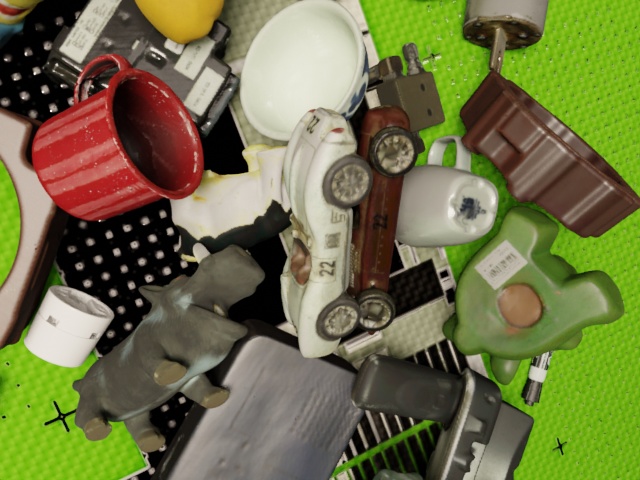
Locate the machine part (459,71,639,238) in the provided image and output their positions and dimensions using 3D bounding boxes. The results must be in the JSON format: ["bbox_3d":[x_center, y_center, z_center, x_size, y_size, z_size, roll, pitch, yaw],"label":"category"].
[{"bbox_3d":[0.205,-0.078,0.491,0.179,0.179,0.056,31,121,-15],"label":"machine part"}]

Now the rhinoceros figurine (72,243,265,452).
[{"bbox_3d":[-0.119,0.085,0.438,0.190,0.112,0.073,-44,132,10],"label":"rhinoceros figurine"}]

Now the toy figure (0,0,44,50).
[{"bbox_3d":[-0.238,-0.190,0.374,0.180,0.082,0.089,-27,117,21],"label":"toy figure"}]

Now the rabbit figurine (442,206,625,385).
[{"bbox_3d":[0.200,0.063,0.509,0.121,0.170,0.159,43,111,26],"label":"rabbit figurine"}]

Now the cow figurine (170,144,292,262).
[{"bbox_3d":[-0.046,-0.035,0.471,0.167,0.068,0.098,-12,101,-11],"label":"cow figurine"}]

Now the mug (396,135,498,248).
[{"bbox_3d":[0.119,-0.042,0.495,0.081,0.107,0.109,18,90,-17],"label":"mug"}]

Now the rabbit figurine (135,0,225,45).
[{"bbox_3d":[-0.077,-0.227,0.373,0.162,0.122,0.173,30,97,-37],"label":"rabbit figurine"}]

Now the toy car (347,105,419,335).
[{"bbox_3d":[0.045,-0.014,0.467,0.053,0.089,0.202,4,111,-5],"label":"toy car"}]

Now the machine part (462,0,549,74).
[{"bbox_3d":[0.189,-0.278,0.517,0.079,0.079,0.243,10,89,-16],"label":"machine part"}]

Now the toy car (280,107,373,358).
[{"bbox_3d":[-0.001,-0.001,0.421,0.056,0.074,0.201,-7,118,-17],"label":"toy car"}]

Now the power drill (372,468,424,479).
[{"bbox_3d":[0.013,0.278,0.407,0.086,0.207,0.232,33,42,16],"label":"power drill"}]

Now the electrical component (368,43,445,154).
[{"bbox_3d":[0.076,-0.129,0.514,0.078,0.045,0.102,-32,105,-40],"label":"electrical component"}]

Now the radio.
[{"bbox_3d":[-0.063,0.194,0.478,0.131,0.073,0.229,30,83,-14],"label":"radio"}]

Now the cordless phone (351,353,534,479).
[{"bbox_3d":[0.093,0.181,0.486,0.184,0.089,0.146,23,87,-33],"label":"cordless phone"}]

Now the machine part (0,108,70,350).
[{"bbox_3d":[-0.302,-0.015,0.394,0.201,0.087,0.201,19,88,-17],"label":"machine part"}]

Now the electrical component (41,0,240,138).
[{"bbox_3d":[-0.138,-0.145,0.446,0.134,0.058,0.115,33,87,-15],"label":"electrical component"}]
